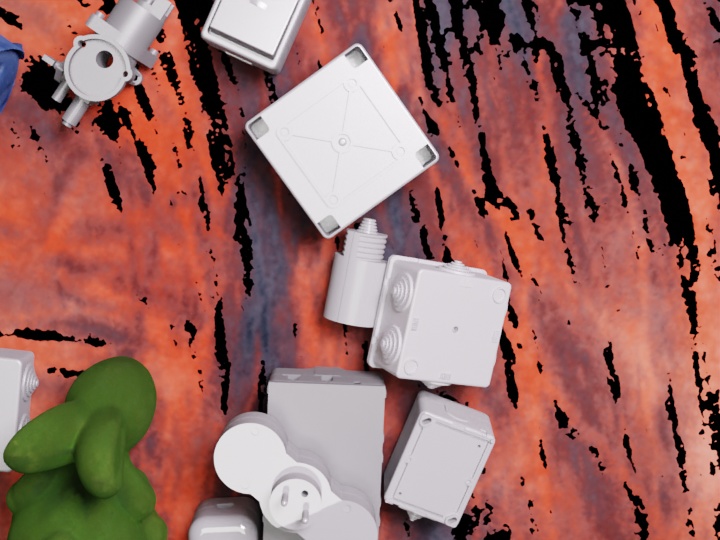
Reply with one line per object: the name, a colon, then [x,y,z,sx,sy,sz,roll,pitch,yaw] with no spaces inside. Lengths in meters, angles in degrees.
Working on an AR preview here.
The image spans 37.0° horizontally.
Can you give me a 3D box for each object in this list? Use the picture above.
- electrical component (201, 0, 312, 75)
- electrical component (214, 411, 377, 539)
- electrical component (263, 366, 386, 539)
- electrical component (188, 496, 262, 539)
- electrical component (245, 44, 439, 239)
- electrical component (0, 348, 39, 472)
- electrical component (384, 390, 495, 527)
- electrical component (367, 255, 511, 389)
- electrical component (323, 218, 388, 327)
electrical component: [-0.071,-0.201,0.800,0.062,0.061,0.096,24,95,-4]
electrical component: [-0.046,0.163,0.772,0.138,0.073,0.052,41,93,-5]
electrical component: [-0.029,0.155,0.841,0.089,0.061,0.150,2,96,-2]
electrical component: [-0.105,0.234,0.849,0.054,0.059,0.095,-2,96,-1]
electrical component: [-0.014,-0.097,0.816,0.109,0.056,0.108,-36,96,2]
electrical component: [-0.303,0.103,0.833,0.100,0.048,0.099,6,96,-2]
electrical component: [0.058,0.152,0.847,0.062,0.061,0.096,21,103,-4]
electrical component: [0.062,0.041,0.822,0.100,0.048,0.099,9,97,-27]
electrical component: [0.000,0.000,0.834,0.043,0.043,0.081,11,96,-3]
